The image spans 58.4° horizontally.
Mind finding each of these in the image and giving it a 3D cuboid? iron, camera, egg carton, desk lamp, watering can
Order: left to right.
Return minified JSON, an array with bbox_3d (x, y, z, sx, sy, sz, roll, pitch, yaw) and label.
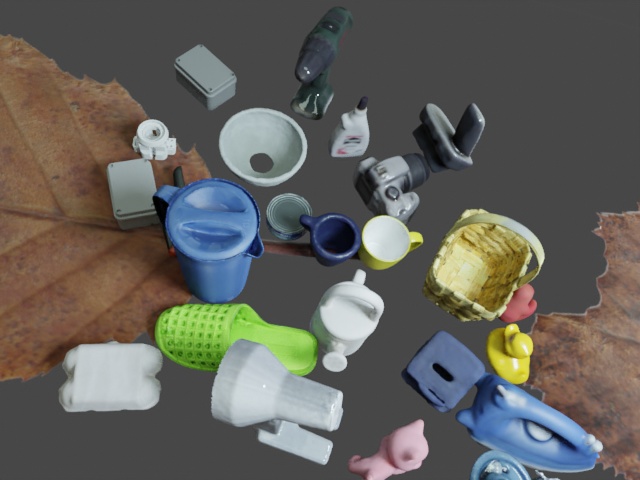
[{"bbox_3d":[-0.324,0.213,0.894,0.150,0.069,0.107,0,66,-10],"label":"egg carton"},{"bbox_3d":[-0.054,0.241,0.849,0.203,0.213,0.118,20,64,0],"label":"desk lamp"},{"bbox_3d":[0.046,0.127,0.929,0.101,0.194,0.173,-1,66,-10],"label":"watering can"},{"bbox_3d":[0.155,-0.111,1.109,0.137,0.101,0.143,-25,72,-19],"label":"camera"},{"bbox_3d":[0.364,0.304,0.934,0.258,0.141,0.119,26,64,3],"label":"iron"}]

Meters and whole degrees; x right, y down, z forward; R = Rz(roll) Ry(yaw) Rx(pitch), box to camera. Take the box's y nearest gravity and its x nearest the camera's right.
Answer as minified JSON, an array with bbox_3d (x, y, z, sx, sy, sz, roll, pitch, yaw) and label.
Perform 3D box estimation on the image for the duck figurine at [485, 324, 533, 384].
[{"bbox_3d":[0.344,0.198,1.010,0.077,0.086,0.104,-8,67,-13],"label":"duck figurine"}]

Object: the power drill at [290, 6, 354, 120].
[{"bbox_3d":[-0.003,-0.337,1.124,0.075,0.208,0.230,22,64,1],"label":"power drill"}]

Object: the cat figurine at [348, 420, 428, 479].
[{"bbox_3d":[0.115,0.337,0.888,0.128,0.117,0.067,-29,73,-20],"label":"cat figurine"}]

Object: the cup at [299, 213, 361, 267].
[{"bbox_3d":[0.009,0.004,1.034,0.117,0.095,0.092,30,64,4],"label":"cup"}]

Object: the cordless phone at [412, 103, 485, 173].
[{"bbox_3d":[0.267,-0.231,1.137,0.094,0.185,0.147,-22,71,-18],"label":"cordless phone"}]

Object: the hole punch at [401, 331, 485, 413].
[{"bbox_3d":[0.208,0.225,0.971,0.108,0.091,0.101,41,66,9],"label":"hole punch"}]

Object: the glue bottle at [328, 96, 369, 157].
[{"bbox_3d":[0.066,-0.219,1.102,0.078,0.173,0.037,-8,67,-13],"label":"glue bottle"}]

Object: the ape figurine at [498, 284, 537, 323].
[{"bbox_3d":[0.362,0.109,1.050,0.076,0.092,0.077,-38,77,-23],"label":"ape figurine"}]

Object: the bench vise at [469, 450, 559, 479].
[{"bbox_3d":[0.248,0.390,0.831,0.208,0.219,0.121,-31,74,-21],"label":"bench vise"}]

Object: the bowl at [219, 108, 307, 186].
[{"bbox_3d":[-0.111,-0.166,1.102,0.167,0.074,0.167,4,65,-8],"label":"bowl"}]
